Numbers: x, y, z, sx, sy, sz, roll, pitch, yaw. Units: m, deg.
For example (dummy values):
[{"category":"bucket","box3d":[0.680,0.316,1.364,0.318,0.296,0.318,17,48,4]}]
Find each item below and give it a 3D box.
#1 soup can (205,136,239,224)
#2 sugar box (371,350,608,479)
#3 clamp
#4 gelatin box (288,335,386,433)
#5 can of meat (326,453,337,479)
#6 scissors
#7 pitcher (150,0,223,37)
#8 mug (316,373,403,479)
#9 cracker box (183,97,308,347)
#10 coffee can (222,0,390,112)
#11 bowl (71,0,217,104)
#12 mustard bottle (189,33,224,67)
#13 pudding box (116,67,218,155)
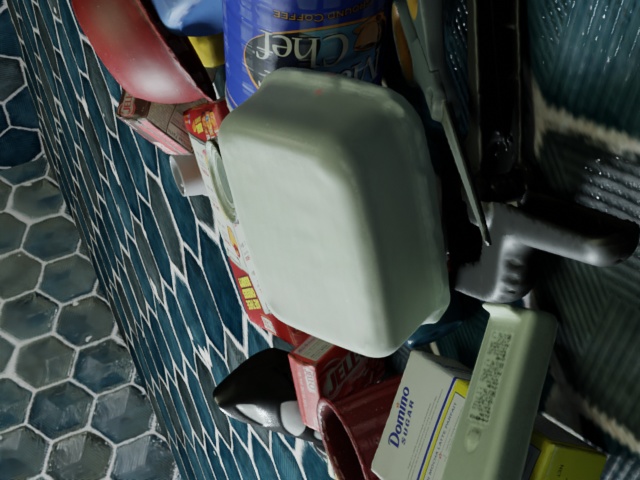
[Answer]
[{"category":"soup can","box3d":[-0.027,-0.058,0.794,0.069,0.102,0.068,161,90,-75]},{"category":"sugar box","box3d":[0.097,0.139,0.661,0.093,0.048,0.176,-71,21,5]},{"category":"clamp","box3d":[0.092,-0.036,0.553,0.210,0.036,0.164,108,149,-70]},{"category":"gelatin box","box3d":[0.016,0.101,0.863,0.030,0.089,0.073,16,130,34]},{"category":"can of meat","box3d":[0.049,0.198,0.925,0.084,0.057,0.102,50,154,44]},{"category":"scissors","box3d":[0.061,-0.090,0.534,0.202,0.016,0.096,-104,9,-56]},{"category":"pitcher","box3d":[-0.115,-0.274,0.790,0.243,0.145,0.149,65,-165,6]},{"category":"mug","box3d":[0.053,0.158,0.818,0.117,0.081,0.093,86,157,-43]},{"category":"cracker box","box3d":[-0.046,-0.026,0.948,0.164,0.072,0.214,-167,58,-73]},{"category":"coffee can","box3d":[-0.009,-0.139,0.642,0.140,0.102,0.103,92,153,-51]},{"category":"bowl","box3d":[-0.146,-0.165,0.837,0.162,0.055,0.162,59,-174,-10]},{"category":"mustard bottle","box3d":[-0.109,-0.250,0.913,0.096,0.058,0.191,-130,25,-62]},{"category":"pudding box","box3d":[-0.142,-0.148,1.011,0.090,0.039,0.113,40,-117,-60]}]
